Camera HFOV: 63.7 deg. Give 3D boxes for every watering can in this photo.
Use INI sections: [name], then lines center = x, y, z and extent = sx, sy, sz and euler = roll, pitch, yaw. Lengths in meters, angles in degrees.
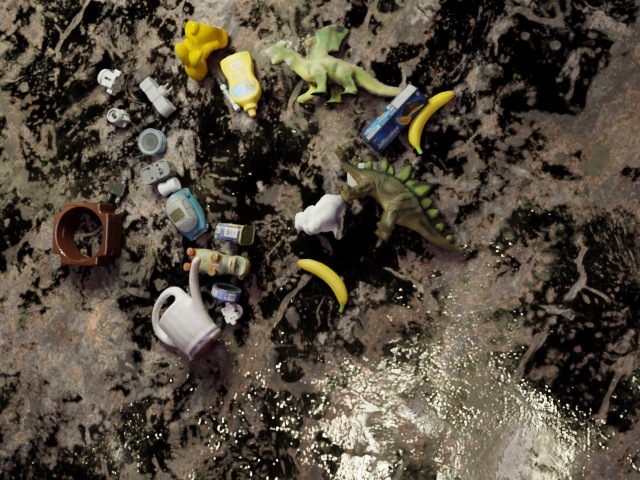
[watering can]
center = -0.380, 0.221, 1.519
extent = 0.225, 0.105, 0.341
euler = 45, 122, 6

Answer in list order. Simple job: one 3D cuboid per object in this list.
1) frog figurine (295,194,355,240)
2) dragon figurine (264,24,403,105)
[frog figurine]
center = 0.004, -0.074, 1.471
extent = 0.160, 0.120, 0.140
euler = 13, 59, 21
[dragon figurine]
center = 0.045, -0.515, 1.487
extent = 0.410, 0.121, 0.244
euler = -2, 82, -3
